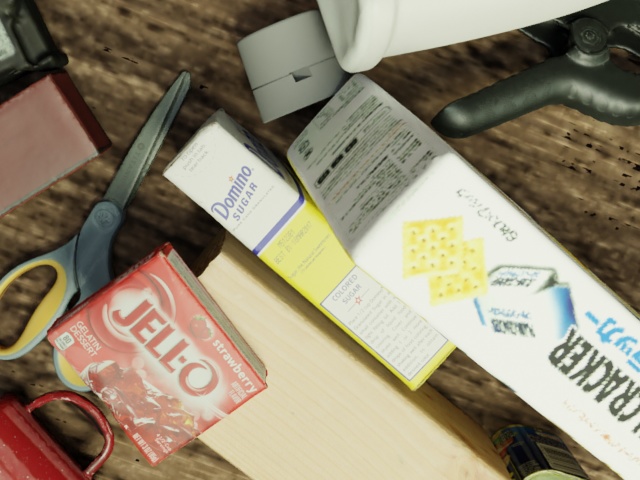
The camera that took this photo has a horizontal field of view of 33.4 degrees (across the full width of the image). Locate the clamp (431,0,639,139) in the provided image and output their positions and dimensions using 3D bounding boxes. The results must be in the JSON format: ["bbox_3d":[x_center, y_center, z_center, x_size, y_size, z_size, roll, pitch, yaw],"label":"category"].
[{"bbox_3d":[0.136,-0.113,0.593,0.171,0.039,0.120,-1,75,-15],"label":"clamp"}]

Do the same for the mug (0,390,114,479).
[{"bbox_3d":[-0.174,0.136,0.616,0.117,0.093,0.081,-41,95,-6],"label":"mug"}]

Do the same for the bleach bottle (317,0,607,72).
[{"bbox_3d":[0.122,-0.156,0.556,0.250,0.068,0.102,-11,71,-15],"label":"bleach bottle"}]

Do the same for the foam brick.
[{"bbox_3d":[-0.164,-0.052,0.596,0.078,0.053,0.051,-32,101,3],"label":"foam brick"}]

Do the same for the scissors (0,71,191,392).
[{"bbox_3d":[-0.115,0.006,0.623,0.202,0.016,0.096,-45,89,5],"label":"scissors"}]

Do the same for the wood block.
[{"bbox_3d":[-0.003,0.094,0.610,0.206,0.090,0.091,39,97,-9],"label":"wood block"}]

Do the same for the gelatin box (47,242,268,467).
[{"bbox_3d":[-0.081,0.057,0.538,0.073,0.030,0.089,-35,100,6],"label":"gelatin box"}]

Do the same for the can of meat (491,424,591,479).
[{"bbox_3d":[0.122,0.169,0.631,0.057,0.084,0.102,17,100,-5],"label":"can of meat"}]

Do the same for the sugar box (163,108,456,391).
[{"bbox_3d":[-0.004,0.001,0.591,0.176,0.093,0.048,43,96,-9],"label":"sugar box"}]
